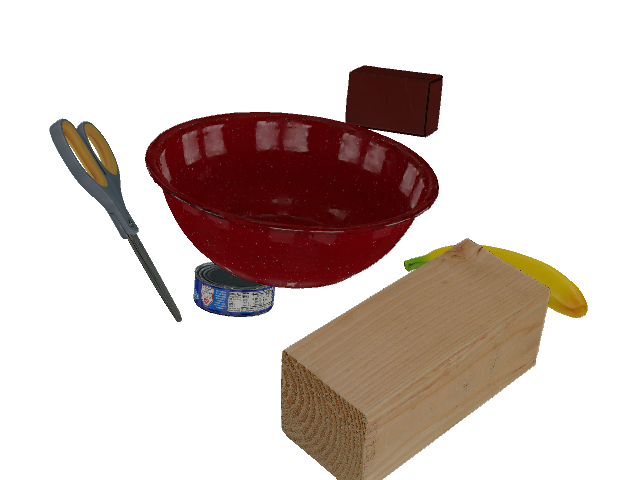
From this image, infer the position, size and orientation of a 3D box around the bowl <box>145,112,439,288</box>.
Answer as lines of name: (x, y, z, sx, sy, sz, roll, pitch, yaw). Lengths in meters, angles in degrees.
bowl: (-0.018, -0.019, 0.597, 0.162, 0.055, 0.162, 6, 26, -3)

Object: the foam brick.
foam brick: (0.067, -0.128, 0.975, 0.078, 0.051, 0.053, 11, 18, 18)

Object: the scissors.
scissors: (-0.174, -0.027, 0.951, 0.016, 0.201, 0.096, -27, 22, 13)

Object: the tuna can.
tuna can: (-0.090, 0.050, 1.116, 0.086, 0.034, 0.086, 6, 16, -2)

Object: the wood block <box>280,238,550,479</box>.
wood block: (0.075, 0.093, 0.834, 0.205, 0.090, 0.091, -29, 47, -34)

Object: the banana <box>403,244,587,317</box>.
banana: (0.183, 0.037, 1.063, 0.198, 0.037, 0.069, 13, 40, 36)
